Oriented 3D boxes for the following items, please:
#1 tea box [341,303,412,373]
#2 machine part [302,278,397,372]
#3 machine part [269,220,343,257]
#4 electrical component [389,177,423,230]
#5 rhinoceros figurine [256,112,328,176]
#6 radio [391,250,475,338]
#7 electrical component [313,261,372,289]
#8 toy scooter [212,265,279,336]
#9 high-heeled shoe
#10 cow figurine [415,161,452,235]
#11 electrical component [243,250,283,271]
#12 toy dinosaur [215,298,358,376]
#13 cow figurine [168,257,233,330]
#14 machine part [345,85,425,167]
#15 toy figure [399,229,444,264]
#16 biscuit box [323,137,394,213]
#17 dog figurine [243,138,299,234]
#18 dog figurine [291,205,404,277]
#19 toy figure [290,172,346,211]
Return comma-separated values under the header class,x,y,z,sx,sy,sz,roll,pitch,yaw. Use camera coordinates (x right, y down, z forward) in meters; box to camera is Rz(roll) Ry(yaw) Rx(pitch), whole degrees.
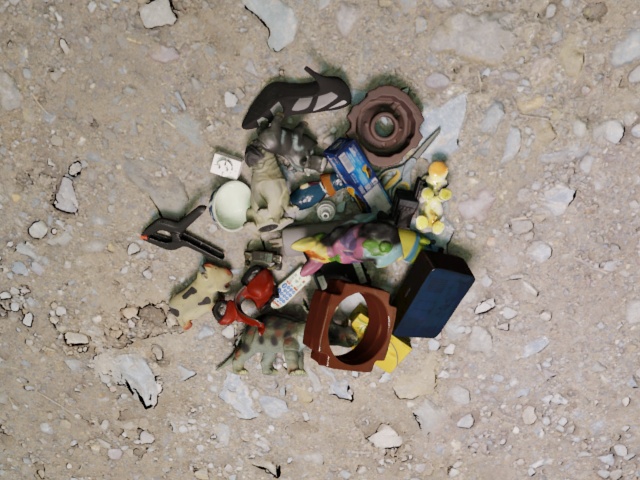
class,x,y,z,sx,sy,sz,roll,pitch,yaw
tea box,0.142,0.254,1.391,0.169,0.068,0.098,34,106,-9
machine part,0.069,0.198,1.257,0.201,0.087,0.201,14,86,-32
machine part,-0.003,-0.004,1.303,0.243,0.079,0.079,-7,108,8
electrical component,0.200,-0.090,1.252,0.048,0.075,0.119,9,120,-5
rhinoceros figurine,-0.057,-0.210,1.214,0.073,0.112,0.190,-22,149,40
radio,0.266,0.137,1.302,0.131,0.073,0.229,9,127,-20
electrical component,0.051,0.083,1.343,0.134,0.058,0.114,-18,105,9
toy scooter,-0.164,0.158,1.329,0.135,0.075,0.184,39,70,12
high-heeled shoe,-0.053,-0.300,1.231,0.249,0.086,0.145,-30,138,30
cow figurine,0.266,-0.098,1.262,0.068,0.098,0.167,11,90,3
electrical component,-0.142,0.049,1.327,0.102,0.078,0.045,5,91,-2
toy dinosaur,-0.115,0.250,1.371,0.405,0.131,0.192,-5,72,27
cow figurine,-0.302,0.130,1.367,0.195,0.085,0.127,-33,110,14
machine part,0.144,-0.256,1.215,0.179,0.056,0.179,-1,102,-4
toy figure,0.209,0.010,1.294,0.180,0.089,0.082,27,100,-3
biscuit box,0.089,-0.139,1.227,0.059,0.063,0.202,-43,121,-12
dog figurine,-0.137,-0.125,1.275,0.172,0.121,0.190,-40,60,48
dog figurine,0.053,0.017,1.175,0.219,0.192,0.108,-20,111,-6
toy figure,0.001,-0.123,1.277,0.154,0.064,0.058,-27,68,6
